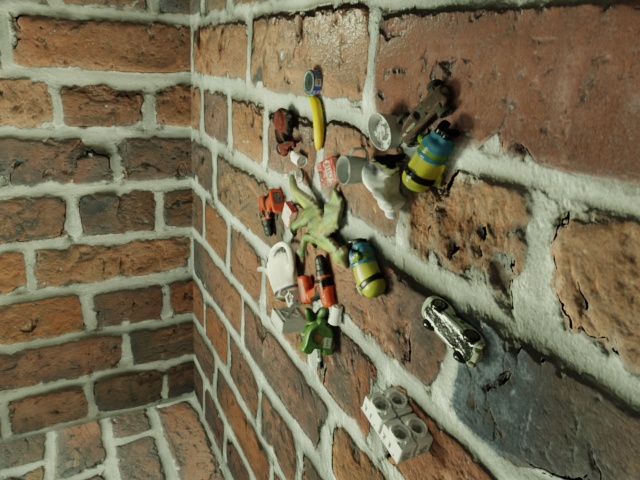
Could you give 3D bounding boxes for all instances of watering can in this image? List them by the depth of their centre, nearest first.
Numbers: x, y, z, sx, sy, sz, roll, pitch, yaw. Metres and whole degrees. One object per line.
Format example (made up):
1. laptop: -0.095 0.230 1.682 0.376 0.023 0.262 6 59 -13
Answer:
1. watering can: -0.165 0.142 2.064 0.341 0.104 0.227 -43 57 55

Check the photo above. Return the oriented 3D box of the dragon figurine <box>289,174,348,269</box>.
1. dragon figurine: 0.005 -0.087 1.737 0.239 0.122 0.416 -32 67 41

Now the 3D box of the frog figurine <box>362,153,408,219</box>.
1. frog figurine: 0.169 -0.140 1.360 0.140 0.123 0.156 -77 -9 -55
